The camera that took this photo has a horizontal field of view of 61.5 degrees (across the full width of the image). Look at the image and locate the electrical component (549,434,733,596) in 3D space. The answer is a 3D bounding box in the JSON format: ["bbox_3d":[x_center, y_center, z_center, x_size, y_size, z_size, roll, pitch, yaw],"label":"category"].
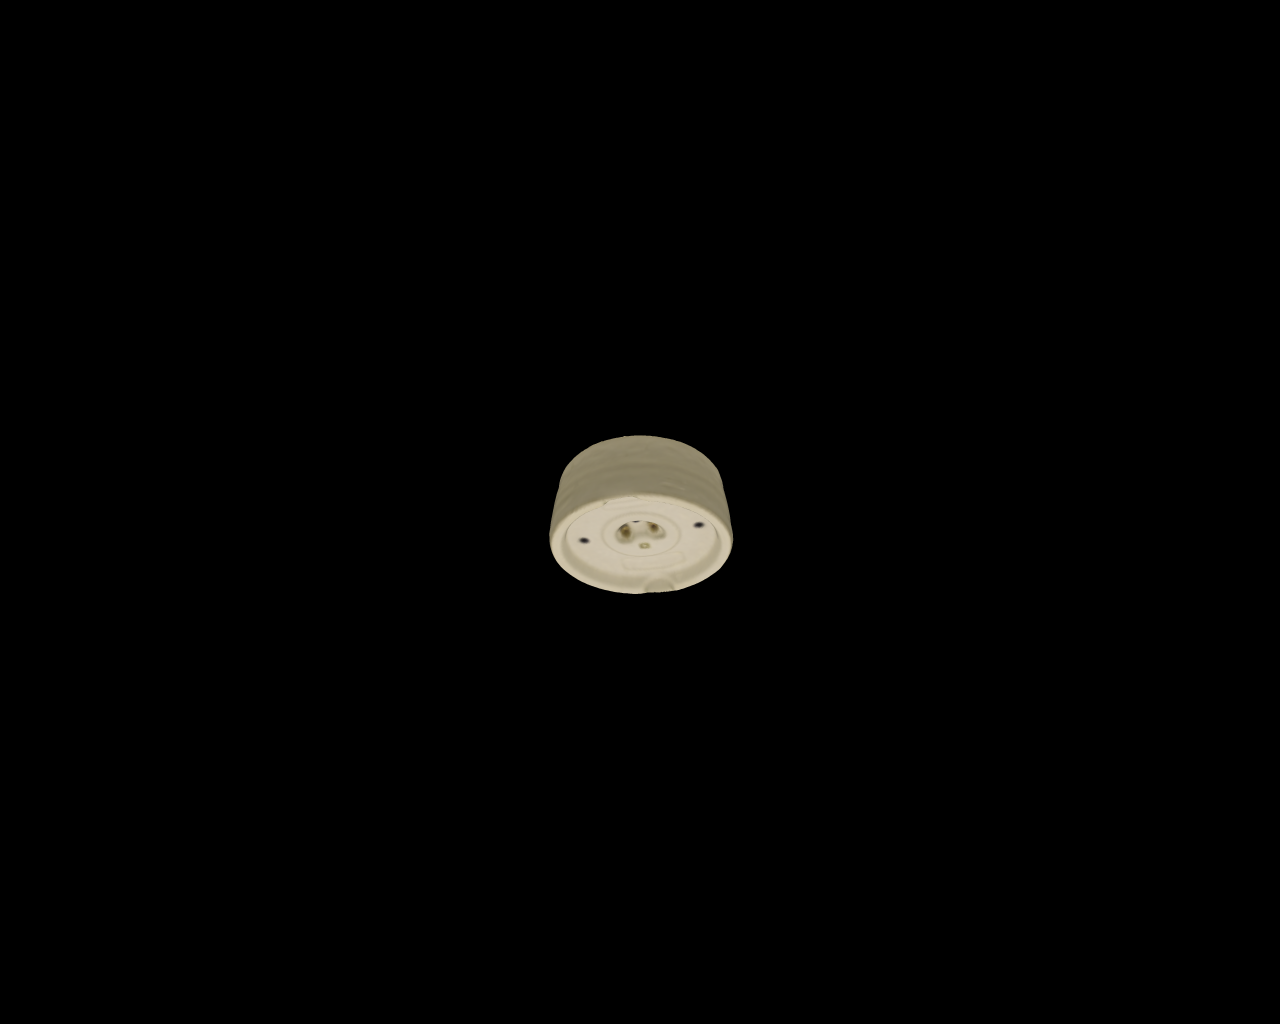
[{"bbox_3d":[0.001,-0.003,0.650,0.108,0.060,0.108,0,-35,0],"label":"electrical component"}]
